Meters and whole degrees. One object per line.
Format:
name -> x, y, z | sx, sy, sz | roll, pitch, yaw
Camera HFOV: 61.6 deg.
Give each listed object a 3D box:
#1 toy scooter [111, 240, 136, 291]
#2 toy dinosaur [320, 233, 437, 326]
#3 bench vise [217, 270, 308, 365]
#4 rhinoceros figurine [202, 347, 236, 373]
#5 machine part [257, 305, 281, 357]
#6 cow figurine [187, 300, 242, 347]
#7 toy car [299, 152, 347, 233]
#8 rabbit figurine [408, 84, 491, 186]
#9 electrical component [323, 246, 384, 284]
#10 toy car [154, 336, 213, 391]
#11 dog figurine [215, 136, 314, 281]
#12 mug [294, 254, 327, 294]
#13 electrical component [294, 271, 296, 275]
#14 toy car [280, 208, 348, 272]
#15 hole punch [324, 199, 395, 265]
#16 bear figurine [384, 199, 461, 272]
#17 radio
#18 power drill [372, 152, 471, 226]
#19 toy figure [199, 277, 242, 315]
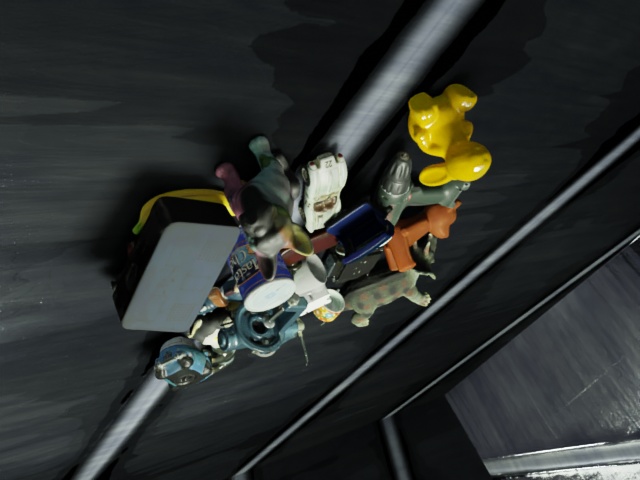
toy scooter -> -0.304, 0.052, 0.943 | 0.184, 0.075, 0.135 | -42, 148, 18
toy dinosaur -> 0.155, 0.128, 1.430 | 0.405, 0.131, 0.192 | -27, 139, 8
bench vise -> -0.093, 0.178, 1.153 | 0.223, 0.129, 0.240 | 9, 141, -34
rhinoceros figurine -> -0.232, 0.264, 1.347 | 0.112, 0.073, 0.190 | -9, 146, -29
machine part -> -0.125, 0.228, 1.379 | 0.079, 0.079, 0.243 | -9, 147, -31
cow figurine -> -0.223, 0.175, 1.222 | 0.167, 0.068, 0.098 | -41, 143, 19
toy car -> 0.005, -0.086, 1.003 | 0.073, 0.056, 0.201 | -19, 150, -17
rabbit figurine -> 0.227, -0.164, 0.951 | 0.122, 0.173, 0.162 | -17, 145, -27
electrical component -> 0.073, 0.047, 1.278 | 0.134, 0.058, 0.114 | -13, 146, -27
toy car -> -0.328, 0.280, 1.258 | 0.109, 0.103, 0.161 | -26, 147, 2
dog figurine -> -0.074, -0.038, 0.847 | 0.108, 0.219, 0.191 | -30, 151, 10
mug -> -0.044, 0.085, 1.223 | 0.107, 0.081, 0.109 | -27, 154, 21
electrical component -> -0.092, 0.083, 1.184 | 0.021, 0.063, 0.094 | 10, 130, -48
toy car -> -0.002, -0.003, 1.135 | 0.202, 0.053, 0.089 | -25, 131, -10
hole punch -> 0.088, -0.007, 1.059 | 0.142, 0.092, 0.115 | -37, 154, 17
bear figurine -> 0.244, -0.017, 1.259 | 0.196, 0.132, 0.120 | -19, -179, -9
radio -> -0.236, 0.044, 0.869 | 0.131, 0.073, 0.229 | 9, 120, -42
power drill -> 0.209, -0.109, 1.121 | 0.207, 0.086, 0.231 | -17, 151, -27
toy figure -> -0.197, 0.113, 1.152 | 0.154, 0.058, 0.064 | -22, 146, -1
